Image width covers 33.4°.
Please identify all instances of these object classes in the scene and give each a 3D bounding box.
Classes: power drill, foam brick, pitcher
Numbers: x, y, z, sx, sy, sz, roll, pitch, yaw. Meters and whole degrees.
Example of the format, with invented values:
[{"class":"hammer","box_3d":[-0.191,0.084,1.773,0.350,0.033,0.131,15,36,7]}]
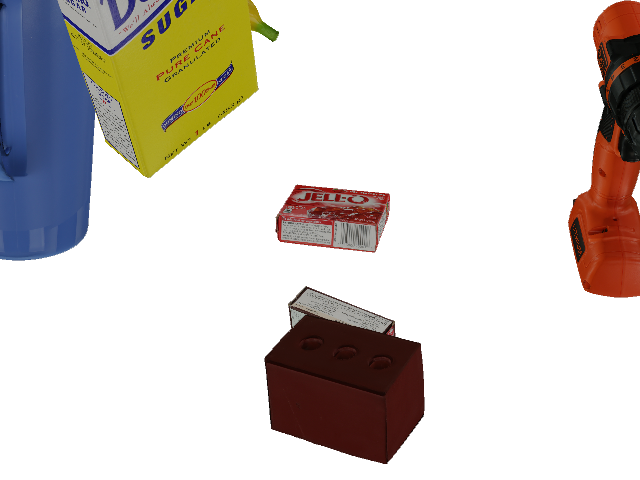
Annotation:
[{"class":"power drill","box_3d":[0.220,-0.053,0.756,0.057,0.188,0.184,3,37,5]},{"class":"foam brick","box_3d":[0.014,0.084,0.613,0.078,0.051,0.052,12,31,25]},{"class":"pitcher","box_3d":[-0.238,-0.107,0.829,0.145,0.243,0.148,25,31,35]}]

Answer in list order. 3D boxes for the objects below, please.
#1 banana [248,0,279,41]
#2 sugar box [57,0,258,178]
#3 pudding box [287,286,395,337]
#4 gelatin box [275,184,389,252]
[{"class":"banana","box_3d":[-0.119,-0.212,1.022,0.070,0.037,0.197,45,38,19]},{"class":"sugar box","box_3d":[-0.083,-0.117,0.559,0.048,0.093,0.176,41,-20,19]},{"class":"pudding box","box_3d":[0.023,0.107,1.097,0.114,0.090,0.039,19,42,28]},{"class":"gelatin box","box_3d":[0.012,-0.021,0.938,0.089,0.030,0.073,7,24,10]}]
